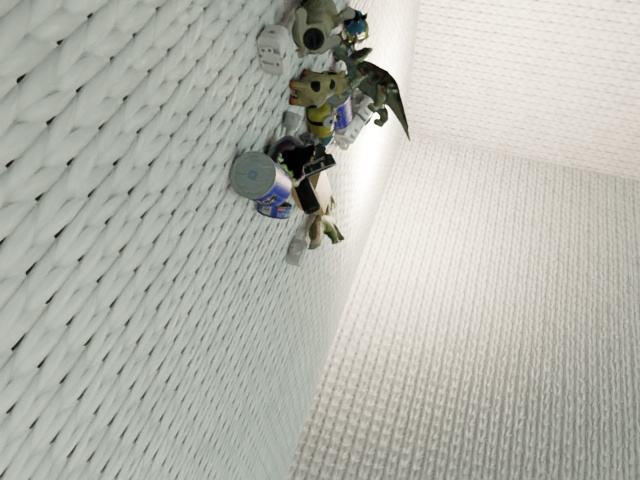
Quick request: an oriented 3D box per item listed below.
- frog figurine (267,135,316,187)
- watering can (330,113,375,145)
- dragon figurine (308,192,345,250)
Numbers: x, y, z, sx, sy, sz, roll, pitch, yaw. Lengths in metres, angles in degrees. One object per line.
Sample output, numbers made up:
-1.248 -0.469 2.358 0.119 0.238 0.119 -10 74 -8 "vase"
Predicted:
-0.093 -0.194 1.318 0.122 0.138 0.159 8 -4 -24 "frog figurine"
0.126 -0.484 1.942 0.104 0.349 0.222 25 -6 17 "watering can"
0.006 -0.094 1.864 0.122 0.243 0.411 -7 1 10 "dragon figurine"
